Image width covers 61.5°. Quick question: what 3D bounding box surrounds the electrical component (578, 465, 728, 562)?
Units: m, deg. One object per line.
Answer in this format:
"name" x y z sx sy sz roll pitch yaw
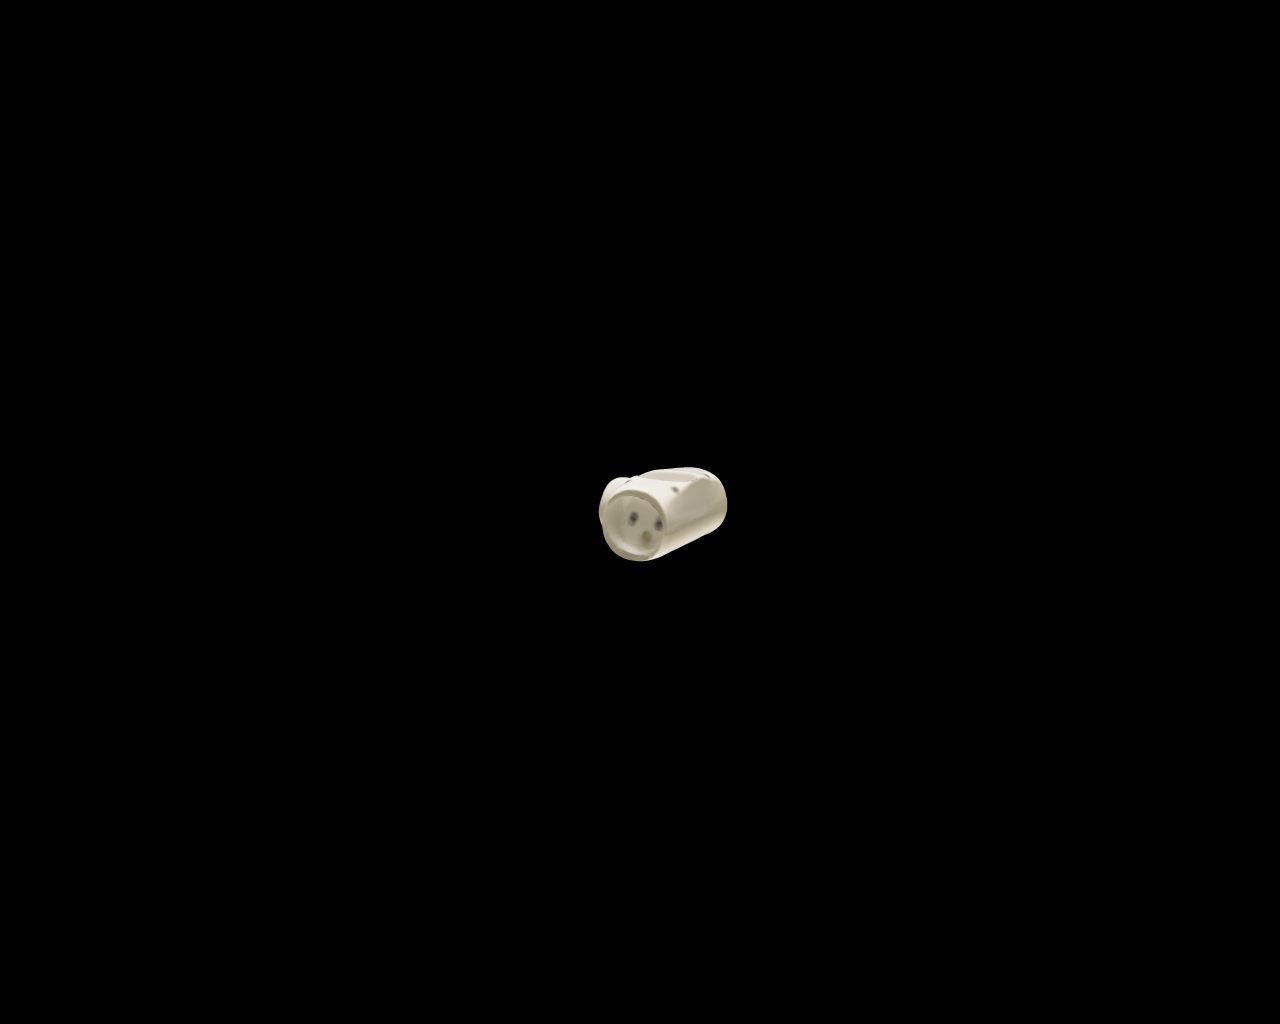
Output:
"electrical component" 0.001 -0.003 0.650 0.079 0.043 0.077 8 16 31
